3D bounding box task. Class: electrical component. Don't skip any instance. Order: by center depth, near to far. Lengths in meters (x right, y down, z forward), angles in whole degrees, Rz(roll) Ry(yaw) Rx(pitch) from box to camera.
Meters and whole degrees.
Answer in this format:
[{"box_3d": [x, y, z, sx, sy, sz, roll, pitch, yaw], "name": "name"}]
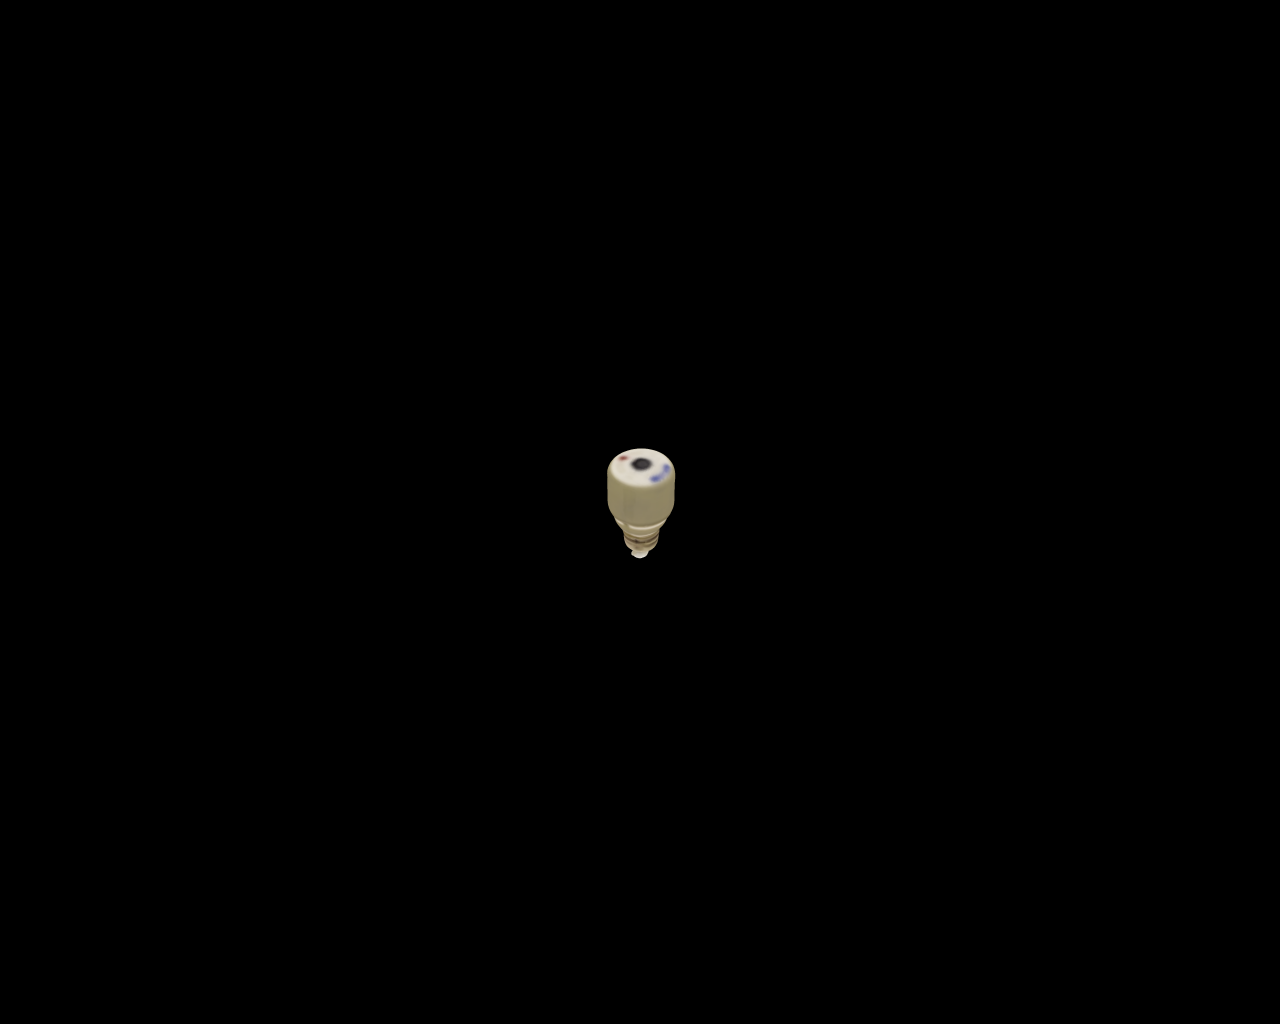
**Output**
[{"box_3d": [0.001, -0.003, 0.650, 0.040, 0.078, 0.040, 0, 40, 0], "name": "electrical component"}]
